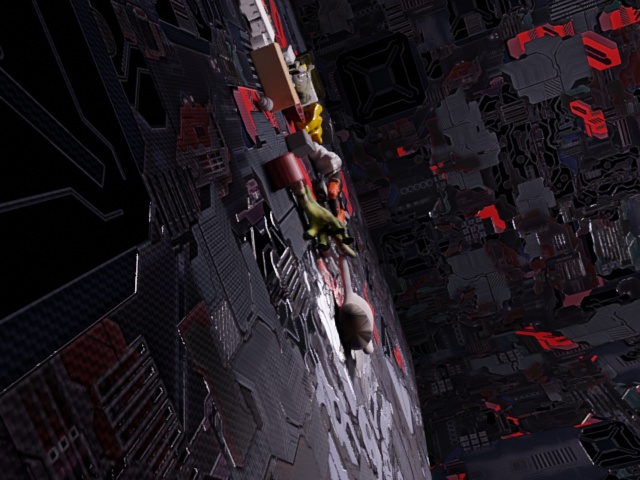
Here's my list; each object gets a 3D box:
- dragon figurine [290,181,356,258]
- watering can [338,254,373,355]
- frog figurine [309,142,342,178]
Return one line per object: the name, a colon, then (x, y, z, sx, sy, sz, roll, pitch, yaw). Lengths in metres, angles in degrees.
dragon figurine: (0.005, -0.086, 1.701, 0.247, 0.122, 0.404, 67, 11, 26)
watering can: (0.109, 0.224, 1.713, 0.225, 0.104, 0.348, -19, 91, -81)
frog figurine: (0.015, -0.354, 2.223, 0.159, 0.124, 0.136, 62, -22, -6)
